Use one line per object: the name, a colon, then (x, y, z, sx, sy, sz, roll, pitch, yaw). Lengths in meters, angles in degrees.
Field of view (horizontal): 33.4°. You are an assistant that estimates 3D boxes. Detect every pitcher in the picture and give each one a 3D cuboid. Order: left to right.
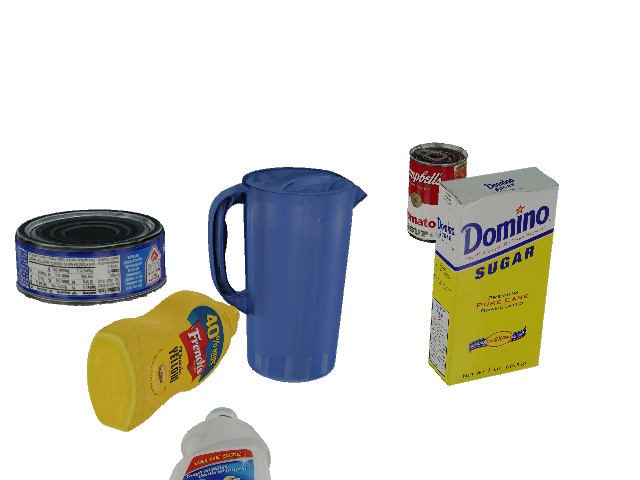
pitcher: (-0.040, 0.040, 1.262, 0.149, 0.243, 0.144, 10, 18, 23)

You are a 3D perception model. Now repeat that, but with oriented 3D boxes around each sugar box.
sugar box: (0.144, 0.031, 0.898, 0.093, 0.176, 0.048, -10, 31, -18)

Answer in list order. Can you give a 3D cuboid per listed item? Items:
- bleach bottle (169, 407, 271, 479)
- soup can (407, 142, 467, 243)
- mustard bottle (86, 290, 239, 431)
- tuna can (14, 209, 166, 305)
bleach bottle: (-0.088, 0.215, 0.842, 0.102, 0.068, 0.251, -3, 26, -3)
soup can: (0.137, -0.057, 1.263, 0.068, 0.102, 0.068, 0, 27, 0)
mustard bottle: (-0.137, 0.100, 1.011, 0.058, 0.096, 0.191, 10, 21, 28)
tuna can: (-0.132, 0.008, 0.616, 0.086, 0.034, 0.086, 1, 16, 0)
